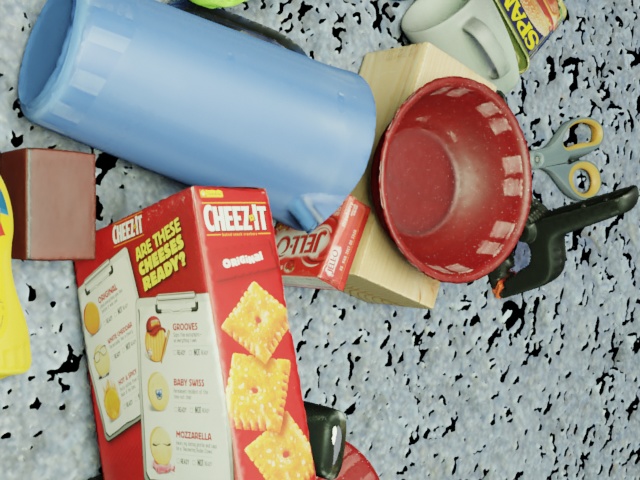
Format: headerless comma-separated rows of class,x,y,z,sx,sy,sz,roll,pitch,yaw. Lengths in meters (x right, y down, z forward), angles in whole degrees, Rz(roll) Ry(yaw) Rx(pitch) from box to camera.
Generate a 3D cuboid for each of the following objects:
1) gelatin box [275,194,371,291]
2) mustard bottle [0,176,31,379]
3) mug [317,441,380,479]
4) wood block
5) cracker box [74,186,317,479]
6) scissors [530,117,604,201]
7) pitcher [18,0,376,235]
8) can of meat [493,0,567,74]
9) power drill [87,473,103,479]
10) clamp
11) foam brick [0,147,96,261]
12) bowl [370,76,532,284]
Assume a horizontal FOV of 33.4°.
gelatin box,-0.006,0.001,0.868,0.030,0.089,0.073,30,73,-33
mustard bottle,-0.244,-0.002,0.697,0.096,0.058,0.191,3,74,-52
mug,-0.004,0.204,0.869,0.081,0.093,0.117,-33,126,-37
wood block,0.067,-0.054,0.920,0.090,0.090,0.206,25,77,-34
cracker box,-0.090,0.086,0.733,0.071,0.164,0.214,-1,78,-42
scissors,0.226,-0.066,1.083,0.201,0.016,0.096,-27,106,-33
pitcher,-0.090,-0.109,0.792,0.242,0.149,0.145,19,95,-32
can of meat,0.182,-0.223,1.024,0.083,0.058,0.102,-49,117,-28
power drill,-0.179,0.277,0.767,0.184,0.057,0.187,-27,105,-35
clamp,0.201,-0.016,0.975,0.036,0.165,0.210,-30,142,-31
foam brick,-0.192,-0.025,0.753,0.051,0.053,0.078,-1,92,-37
bowl,0.094,-0.047,0.850,0.161,0.055,0.162,0,91,-35
